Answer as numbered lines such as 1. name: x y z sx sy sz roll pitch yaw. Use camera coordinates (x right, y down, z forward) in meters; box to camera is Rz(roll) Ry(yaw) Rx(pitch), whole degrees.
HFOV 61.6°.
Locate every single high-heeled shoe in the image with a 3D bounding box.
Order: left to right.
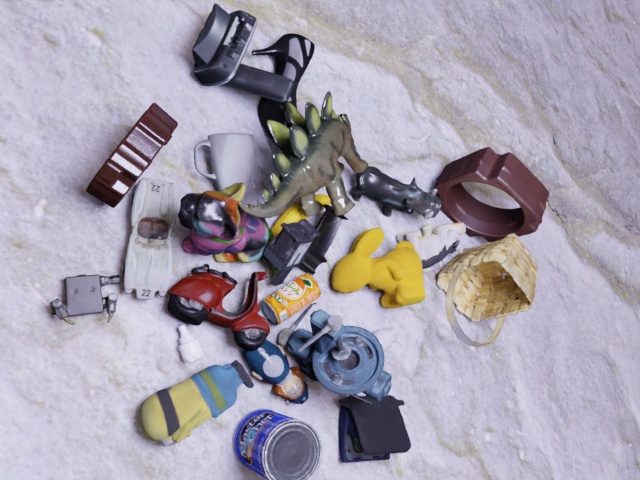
1. high-heeled shoe: -0.045 -0.282 1.041 0.145 0.086 0.248 -14 86 -32

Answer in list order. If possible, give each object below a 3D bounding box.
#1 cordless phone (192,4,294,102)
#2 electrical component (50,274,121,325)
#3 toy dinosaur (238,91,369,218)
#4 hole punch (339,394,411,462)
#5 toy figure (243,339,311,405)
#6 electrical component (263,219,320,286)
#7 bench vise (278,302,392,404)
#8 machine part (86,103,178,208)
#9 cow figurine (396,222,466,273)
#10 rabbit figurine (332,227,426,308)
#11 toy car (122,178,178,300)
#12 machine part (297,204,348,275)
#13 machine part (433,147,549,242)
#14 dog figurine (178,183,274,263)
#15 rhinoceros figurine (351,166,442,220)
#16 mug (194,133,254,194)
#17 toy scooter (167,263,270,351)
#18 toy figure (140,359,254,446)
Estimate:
1. cordless phone: -0.124 -0.331 0.970 0.184 0.088 0.146 19 72 1
2. electrical component: -0.361 0.091 0.831 0.102 0.045 0.078 3 81 -27
3. toy dinosaur: -0.017 -0.136 0.934 0.198 0.105 0.471 63 29 -27
4. hole punch: 0.095 0.355 1.010 0.142 0.092 0.116 6 49 -24
5. toy figure: -0.072 0.238 0.952 0.064 0.058 0.154 -38 104 12
6. electrical component: -0.058 0.023 0.950 0.048 0.119 0.075 46 33 20
7. bench vise: 0.017 0.176 0.900 0.224 0.240 0.129 35 68 28
8. machine part: -0.292 -0.128 0.838 0.056 0.179 0.179 38 66 -19
9. cow figurine: 0.249 0.014 1.149 0.167 0.068 0.098 -12 92 -25
10. rabbit figurine: 0.108 0.057 1.045 0.173 0.122 0.162 -3 89 -9
11. toy car: -0.278 -0.003 0.884 0.073 0.056 0.201 8 77 -26
12. machine part: -0.002 -0.003 1.022 0.084 0.039 0.139 42 74 -39
13. machine part: 0.364 -0.094 1.152 0.201 0.201 0.087 41 63 -15
14. dog figurine: -0.142 -0.026 0.869 0.191 0.219 0.108 14 79 -24
15. rhinoceros figurine: 0.157 -0.098 1.098 0.190 0.112 0.073 22 69 -14
16. mug: -0.167 -0.133 0.953 0.109 0.081 0.107 -6 93 -31
17. toy scooter: -0.158 0.095 0.913 0.184 0.075 0.135 26 64 -9
18. toy figure: -0.200 0.255 0.868 0.180 0.082 0.089 -33 77 -21
